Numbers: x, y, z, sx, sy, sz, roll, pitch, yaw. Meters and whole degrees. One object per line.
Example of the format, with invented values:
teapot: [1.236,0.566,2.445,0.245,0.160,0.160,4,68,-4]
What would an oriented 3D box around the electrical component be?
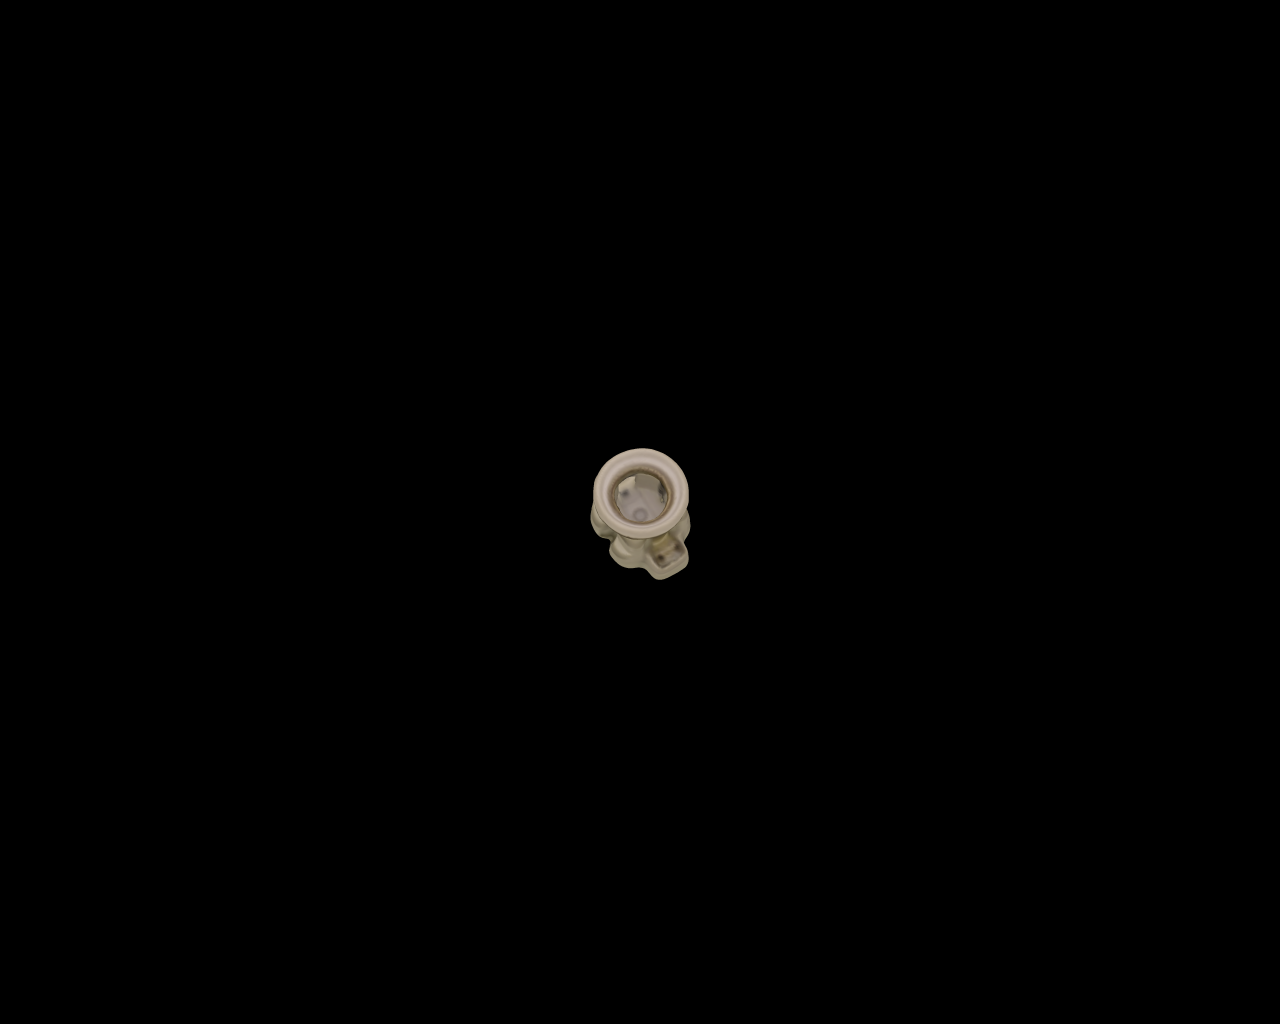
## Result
electrical component: [0.001,-0.003,0.650,0.058,0.078,0.057,-30,-19,-12]
